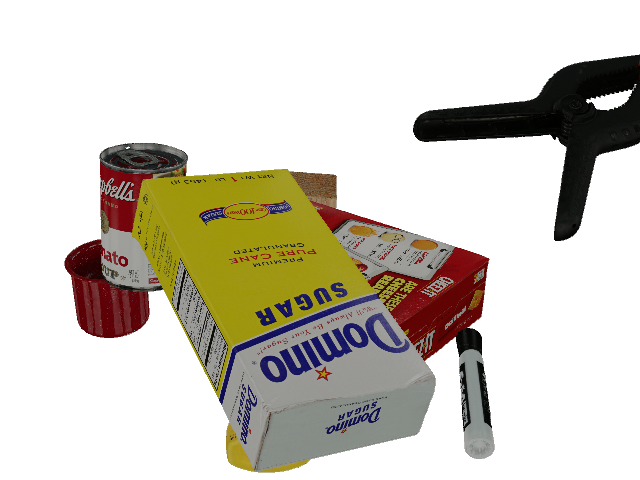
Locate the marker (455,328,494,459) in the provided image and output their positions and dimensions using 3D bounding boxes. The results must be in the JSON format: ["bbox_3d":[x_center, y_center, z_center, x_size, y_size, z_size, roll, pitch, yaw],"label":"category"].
[{"bbox_3d":[0.104,0.099,0.724,0.020,0.020,0.121,0,32,4],"label":"marker"}]

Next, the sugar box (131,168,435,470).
[{"bbox_3d":[-0.024,0.031,0.548,0.093,0.048,0.176,-8,40,-29],"label":"sugar box"}]

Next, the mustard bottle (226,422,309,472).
[{"bbox_3d":[-0.063,0.193,1.263,0.096,0.058,0.191,-3,27,-3],"label":"mustard bottle"}]

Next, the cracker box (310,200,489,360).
[{"bbox_3d":[0.022,0.043,0.987,0.214,0.072,0.163,19,31,32],"label":"cracker box"}]

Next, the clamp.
[{"bbox_3d":[0.202,-0.086,0.839,0.209,0.036,0.165,-26,51,-19],"label":"clamp"}]

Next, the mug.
[{"bbox_3d":[-0.244,0.051,1.199,0.117,0.081,0.093,24,38,34],"label":"mug"}]

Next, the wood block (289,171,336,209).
[{"bbox_3d":[-0.030,0.021,1.401,0.090,0.206,0.091,4,24,-2],"label":"wood block"}]

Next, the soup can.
[{"bbox_3d":[-0.140,-0.019,0.843,0.068,0.102,0.068,3,22,-2],"label":"soup can"}]
